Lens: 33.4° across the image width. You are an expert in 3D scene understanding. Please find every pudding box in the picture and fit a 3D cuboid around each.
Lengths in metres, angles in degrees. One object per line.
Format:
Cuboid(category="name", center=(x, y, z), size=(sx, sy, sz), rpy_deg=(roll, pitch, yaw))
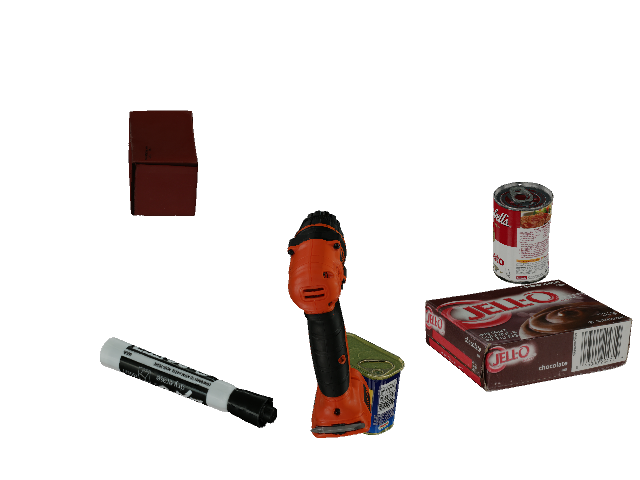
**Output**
Cuboid(category="pudding box", center=(0.140, 0.063, 0.734), size=(0.113, 0.039, 0.090), rpy_deg=(-6, 18, -20))

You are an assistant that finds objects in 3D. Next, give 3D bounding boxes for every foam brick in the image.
Cuboid(category="foam brick", center=(-0.127, -0.063, 0.856), size=(0.053, 0.051, 0.078), rpy_deg=(0, 38, -10))

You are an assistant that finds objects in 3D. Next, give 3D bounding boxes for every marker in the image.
Cuboid(category="marker", center=(-0.080, 0.086, 0.648), size=(0.121, 0.020, 0.020), rpy_deg=(17, 7, 23))

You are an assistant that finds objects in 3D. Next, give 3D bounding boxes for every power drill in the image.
Cuboid(category="power drill", center=(0.007, 0.077, 1.014), size=(0.057, 0.187, 0.184), rpy_deg=(-8, 19, 7))

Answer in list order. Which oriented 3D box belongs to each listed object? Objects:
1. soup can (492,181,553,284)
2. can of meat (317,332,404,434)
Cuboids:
Cuboid(category="soup can", center=(0.236, -0.009, 1.248), size=(0.068, 0.102, 0.068), rpy_deg=(-3, 30, 2))
Cuboid(category="can of meat", center=(0.043, 0.166, 1.234), size=(0.102, 0.084, 0.057), rpy_deg=(24, 30, 36))
